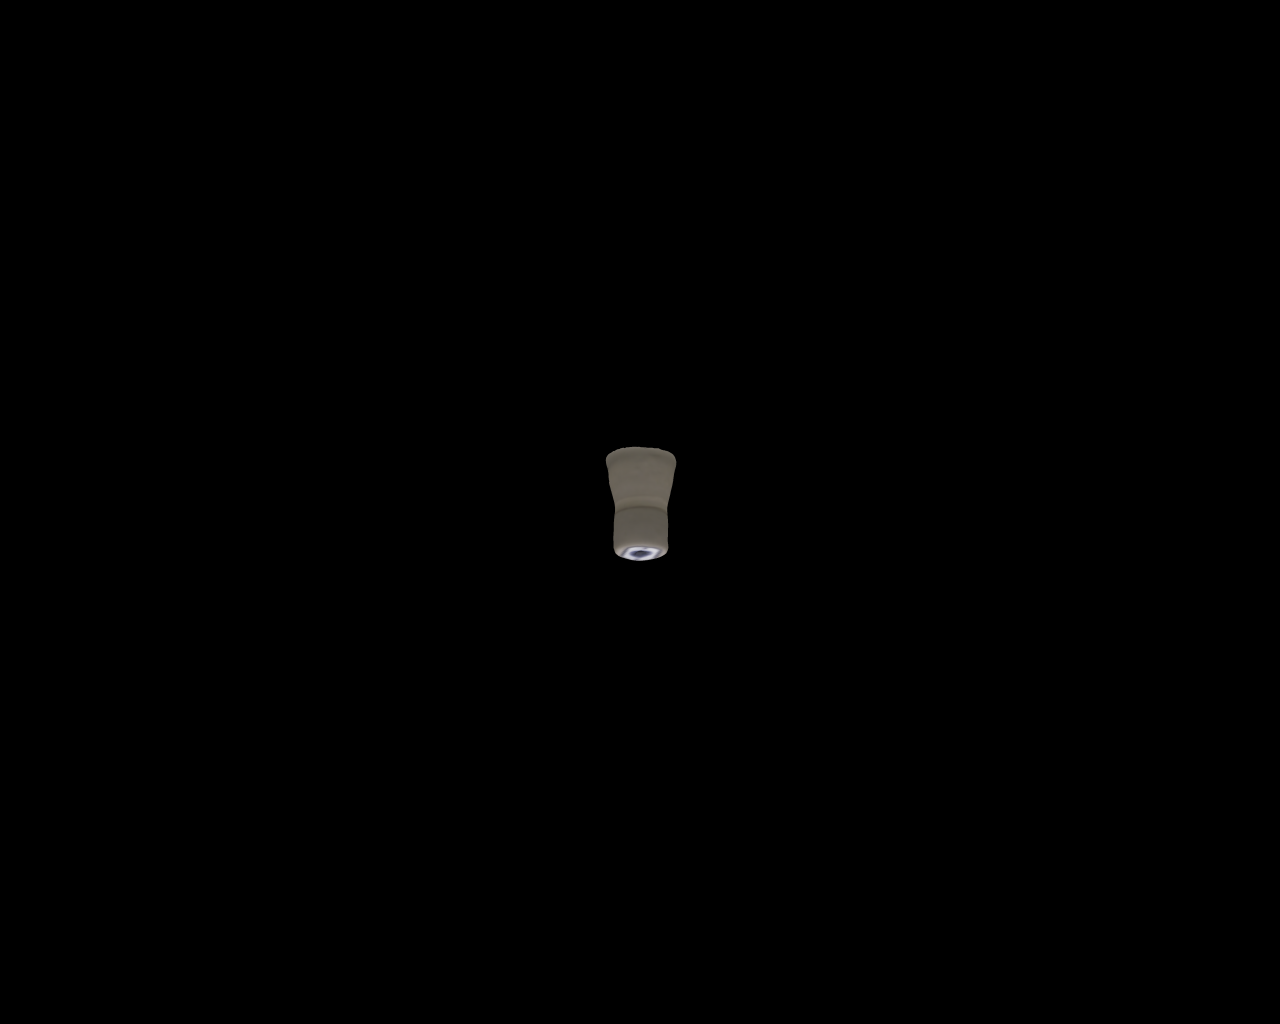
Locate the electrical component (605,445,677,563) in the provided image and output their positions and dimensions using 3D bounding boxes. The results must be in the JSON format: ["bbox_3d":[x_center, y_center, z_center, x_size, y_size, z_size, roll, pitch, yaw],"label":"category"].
[{"bbox_3d":[0.001,-0.003,0.650,0.044,0.065,0.044,0,-20,0],"label":"electrical component"}]
